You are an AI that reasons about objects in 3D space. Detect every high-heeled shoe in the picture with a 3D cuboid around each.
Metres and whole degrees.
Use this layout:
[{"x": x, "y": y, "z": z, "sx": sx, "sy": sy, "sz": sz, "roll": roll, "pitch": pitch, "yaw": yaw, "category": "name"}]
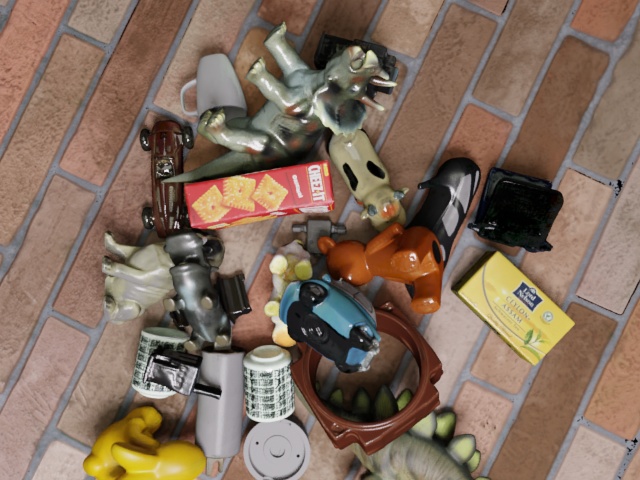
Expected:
[{"x": 0.209, "y": -0.013, "z": 0.903, "sx": 0.145, "sy": 0.086, "sz": 0.248, "roll": -14, "pitch": 114, "yaw": -35, "category": "high-heeled shoe"}]

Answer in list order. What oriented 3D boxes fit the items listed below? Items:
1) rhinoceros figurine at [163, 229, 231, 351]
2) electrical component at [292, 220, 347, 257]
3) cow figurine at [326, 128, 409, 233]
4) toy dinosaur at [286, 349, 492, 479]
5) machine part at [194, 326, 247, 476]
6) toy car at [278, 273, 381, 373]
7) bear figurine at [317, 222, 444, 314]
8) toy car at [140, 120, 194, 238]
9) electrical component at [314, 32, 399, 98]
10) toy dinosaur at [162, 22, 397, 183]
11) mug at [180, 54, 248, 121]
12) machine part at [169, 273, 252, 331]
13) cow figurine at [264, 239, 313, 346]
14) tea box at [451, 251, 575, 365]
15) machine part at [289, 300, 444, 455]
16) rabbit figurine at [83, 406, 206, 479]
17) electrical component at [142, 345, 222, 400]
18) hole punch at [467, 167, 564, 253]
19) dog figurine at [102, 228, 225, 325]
[{"x": -0.182, "y": 0.076, "z": 0.811, "sx": 0.073, "sy": 0.112, "sz": 0.190, "roll": -11, "pitch": 113, "yaw": 11, "category": "rhinoceros figurine"}, {"x": -0.002, "y": -0.003, "z": 0.916, "sx": 0.094, "sy": 0.021, "sz": 0.063, "roll": 1, "pitch": 89, "yaw": 2, "category": "electrical component"}, {"x": 0.079, "y": -0.097, "z": 0.865, "sx": 0.085, "sy": 0.127, "sz": 0.195, "roll": -29, "pitch": 85, "yaw": 4, "category": "cow figurine"}, {"x": 0.123, "y": 0.342, "z": 0.866, "sx": 0.472, "sy": 0.105, "sz": 0.198, "roll": 25, "pitch": 82, "yaw": 8, "category": "toy dinosaur"}, {"x": -0.163, "y": 0.263, "z": 0.887, "sx": 0.079, "sy": 0.079, "sz": 0.243, "roll": 3, "pitch": 87, "yaw": 2, "category": "machine part"}, {"x": 0.026, "y": 0.110, "z": 0.785, "sx": 0.162, "sy": 0.103, "sz": 0.109, "roll": 32, "pitch": 133, "yaw": 17, "category": "toy car"}, {"x": 0.084, "y": 0.042, "z": 0.825, "sx": 0.196, "sy": 0.132, "sz": 0.120, "roll": -11, "pitch": 119, "yaw": 26, "category": "bear figurine"}, {"x": -0.260, "y": -0.104, "z": 0.915, "sx": 0.089, "sy": 0.053, "sz": 0.202, "roll": 0, "pitch": 87, "yaw": -1, "category": "toy car"}, {"x": 0.060, "y": -0.278, "z": 0.876, "sx": 0.134, "sy": 0.115, "sz": 0.058, "roll": 17, "pitch": 91, "yaw": 4, "category": "electrical component"}, {"x": -0.062, "y": -0.173, "z": 0.822, "sx": 0.192, "sy": 0.131, "sz": 0.405, "roll": 36, "pitch": 128, "yaw": -21, "category": "toy dinosaur"}, {"x": -0.181, "y": -0.252, "z": 0.907, "sx": 0.110, "sy": 0.080, "sz": 0.107, "roll": -10, "pitch": 77, "yaw": 8, "category": "mug"}, {"x": -0.186, "y": 0.110, "z": 0.904, "sx": 0.139, "sy": 0.039, "sz": 0.084, "roll": -18, "pitch": 70, "yaw": 4, "category": "machine part"}, {"x": -0.052, "y": 0.087, "z": 0.886, "sx": 0.068, "sy": 0.098, "sz": 0.167, "roll": 7, "pitch": 113, "yaw": -2, "category": "cow figurine"}, {"x": 0.311, "y": 0.108, "z": 0.879, "sx": 0.169, "sy": 0.068, "sz": 0.098, "roll": 42, "pitch": 90, "yaw": 4, "category": "tea box"}, {"x": 0.071, "y": 0.204, "z": 0.827, "sx": 0.201, "sy": 0.087, "sz": 0.202, "roll": -32, "pitch": 58, "yaw": -10, "category": "machine part"}, {"x": -0.266, "y": 0.334, "z": 0.834, "sx": 0.173, "sy": 0.162, "sz": 0.122, "roll": 3, "pitch": 81, "yaw": 21, "category": "rabbit figurine"}, {"x": -0.203, "y": 0.204, "z": 0.819, "sx": 0.119, "sy": 0.075, "sz": 0.047, "roll": 17, "pitch": 89, "yaw": -3, "category": "electrical component"}, {"x": 0.321, "y": -0.053, "z": 0.884, "sx": 0.142, "sy": 0.092, "sz": 0.115, "roll": 14, "pitch": 119, "yaw": 0, "category": "hole punch"}, {"x": -0.259, "y": 0.066, "z": 0.896, "sx": 0.190, "sy": 0.121, "sz": 0.172, "roll": 2, "pitch": 133, "yaw": -19, "category": "dog figurine"}]
